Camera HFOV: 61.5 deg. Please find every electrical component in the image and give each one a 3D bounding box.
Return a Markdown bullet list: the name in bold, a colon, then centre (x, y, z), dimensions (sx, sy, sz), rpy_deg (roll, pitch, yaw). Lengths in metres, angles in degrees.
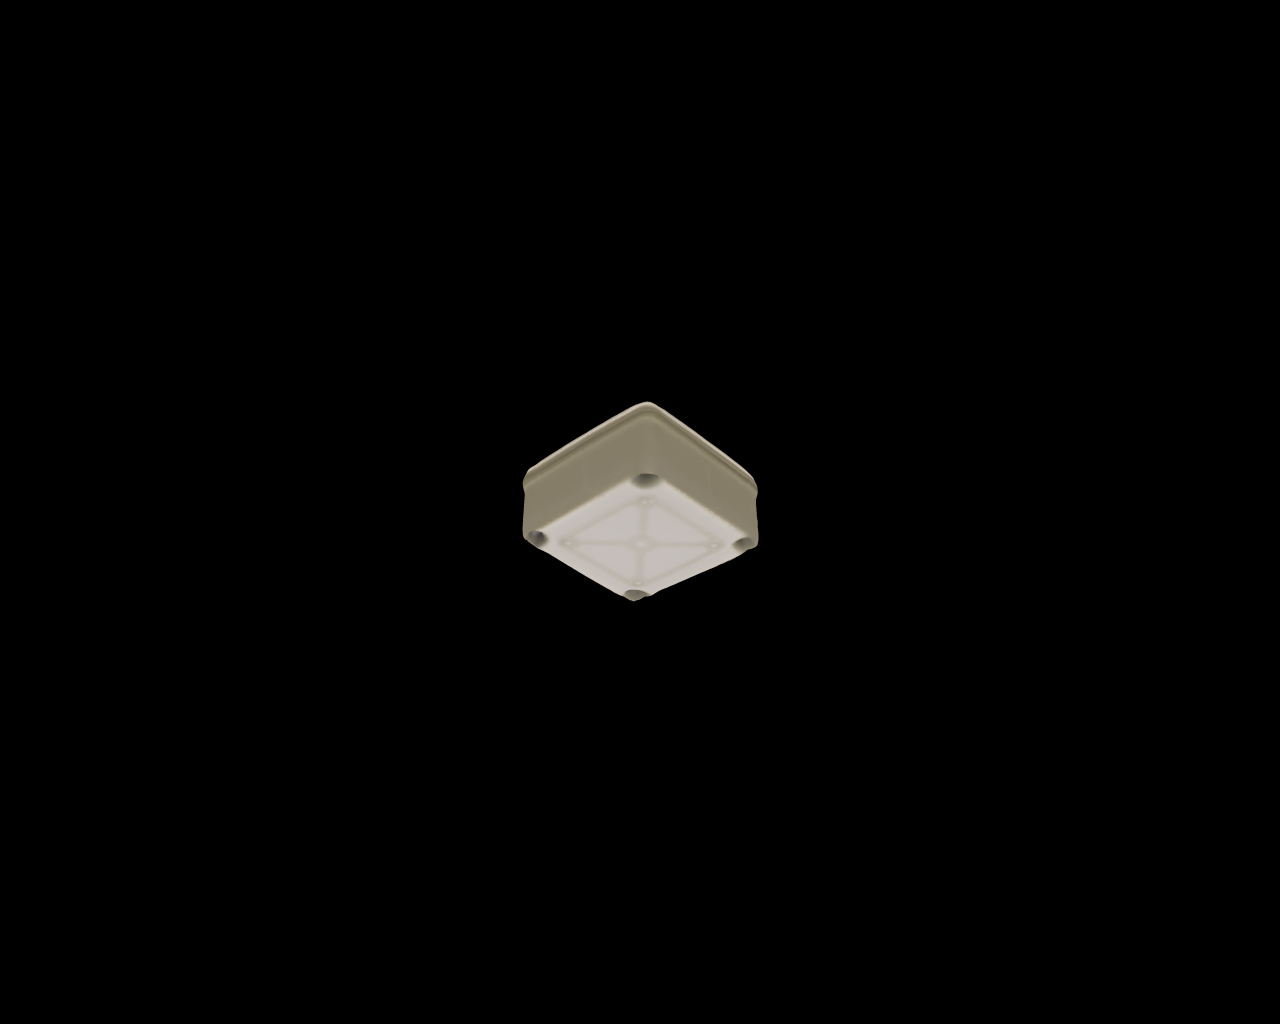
- **electrical component**: centre (0.001, -0.003, 0.650), dimensions (0.108, 0.056, 0.108), rpy_deg (-27, -44, 33)
